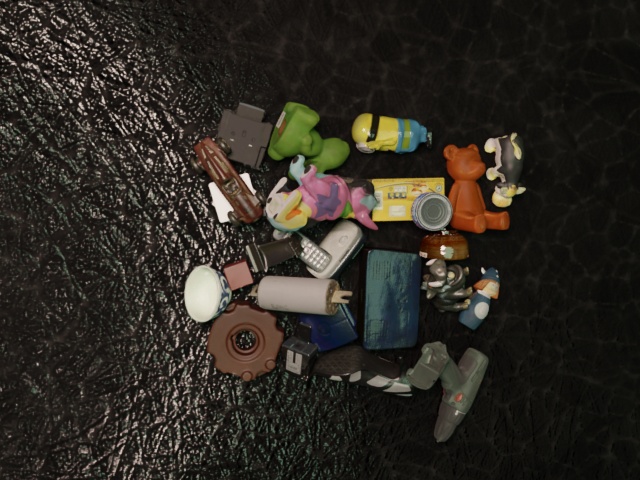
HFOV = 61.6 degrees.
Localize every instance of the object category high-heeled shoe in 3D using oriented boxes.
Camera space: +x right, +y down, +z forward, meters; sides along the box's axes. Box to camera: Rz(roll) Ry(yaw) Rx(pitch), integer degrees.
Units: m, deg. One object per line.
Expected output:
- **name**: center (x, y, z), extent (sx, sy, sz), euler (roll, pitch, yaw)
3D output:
- **high-heeled shoe**: center (0.107, 0.321, 1.256), extent (0.249, 0.086, 0.145), euler (-5, 129, 12)

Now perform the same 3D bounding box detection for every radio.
- **radio**: center (0.158, 0.132, 1.233), extent (0.131, 0.073, 0.229), euler (1, 95, -8)

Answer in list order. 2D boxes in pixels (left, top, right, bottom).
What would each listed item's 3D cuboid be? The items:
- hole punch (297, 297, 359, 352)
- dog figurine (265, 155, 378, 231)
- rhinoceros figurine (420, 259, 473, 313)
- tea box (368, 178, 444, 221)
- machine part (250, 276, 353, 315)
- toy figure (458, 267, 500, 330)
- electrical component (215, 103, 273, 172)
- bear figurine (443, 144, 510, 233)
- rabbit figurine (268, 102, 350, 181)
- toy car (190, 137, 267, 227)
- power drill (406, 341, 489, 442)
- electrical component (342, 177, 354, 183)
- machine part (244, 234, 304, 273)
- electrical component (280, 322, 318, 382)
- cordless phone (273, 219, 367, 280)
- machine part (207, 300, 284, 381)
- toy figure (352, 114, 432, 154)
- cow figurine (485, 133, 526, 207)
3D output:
- **hole punch**: center (0.018, 0.186, 1.212), extent (0.116, 0.092, 0.142), euler (-28, 100, -1)
- **dog figurine**: center (0.017, -0.066, 1.126), extent (0.219, 0.109, 0.191), euler (32, 94, -29)
- **rhinoceros figurine**: center (0.281, 0.100, 1.201), extent (0.112, 0.190, 0.073), euler (-5, 60, 12)
- **tea box**: center (0.193, -0.093, 1.223), extent (0.170, 0.068, 0.098), euler (0, 95, -9)
- **machine part**: center (-0.046, 0.119, 1.160), extent (0.243, 0.079, 0.079), euler (2, 94, 26)
- **toy figure**: center (0.384, 0.137, 1.270), extent (0.064, 0.058, 0.154), euler (32, 87, -47)
- **electrical component**: center (-0.167, -0.227, 1.176), extent (0.115, 0.058, 0.134), euler (15, 92, -10)
- **bear figurine**: center (0.349, -0.120, 1.217), extent (0.120, 0.132, 0.195), euler (-3, 99, -34)
- **rabbit figurine**: center (-0.016, -0.198, 1.171), extent (0.170, 0.121, 0.159), euler (23, 95, -23)
- **toy car**: center (-0.192, -0.122, 1.128), extent (0.089, 0.053, 0.202), euler (-33, 99, 6)
- **power drill**: center (0.288, 0.337, 1.227), extent (0.207, 0.086, 0.232), euler (38, 81, -31)
- **electrical component**: center (0.054, -0.105, 1.210), extent (0.102, 0.045, 0.078), euler (1, 107, -13)
- **machine part**: center (-0.103, 0.026, 1.185), extent (0.139, 0.039, 0.084), euler (-14, 91, 27)
- **electrical component**: center (-0.044, 0.247, 1.197), extent (0.075, 0.048, 0.119), euler (19, 116, 21)
- **cordless phone**: center (-0.002, -0.004, 1.207), extent (0.184, 0.088, 0.146), euler (37, 89, 11)
- **machine part**: center (-0.167, 0.224, 1.205), extent (0.179, 0.056, 0.179), euler (0, 92, -7)
- **toy figure**: center (0.161, -0.238, 1.206), extent (0.180, 0.082, 0.089), euler (-2, 83, -3)
- **cow figurine**: center (0.436, -0.159, 1.236), extent (0.068, 0.098, 0.167), euler (-6, 94, -13)
